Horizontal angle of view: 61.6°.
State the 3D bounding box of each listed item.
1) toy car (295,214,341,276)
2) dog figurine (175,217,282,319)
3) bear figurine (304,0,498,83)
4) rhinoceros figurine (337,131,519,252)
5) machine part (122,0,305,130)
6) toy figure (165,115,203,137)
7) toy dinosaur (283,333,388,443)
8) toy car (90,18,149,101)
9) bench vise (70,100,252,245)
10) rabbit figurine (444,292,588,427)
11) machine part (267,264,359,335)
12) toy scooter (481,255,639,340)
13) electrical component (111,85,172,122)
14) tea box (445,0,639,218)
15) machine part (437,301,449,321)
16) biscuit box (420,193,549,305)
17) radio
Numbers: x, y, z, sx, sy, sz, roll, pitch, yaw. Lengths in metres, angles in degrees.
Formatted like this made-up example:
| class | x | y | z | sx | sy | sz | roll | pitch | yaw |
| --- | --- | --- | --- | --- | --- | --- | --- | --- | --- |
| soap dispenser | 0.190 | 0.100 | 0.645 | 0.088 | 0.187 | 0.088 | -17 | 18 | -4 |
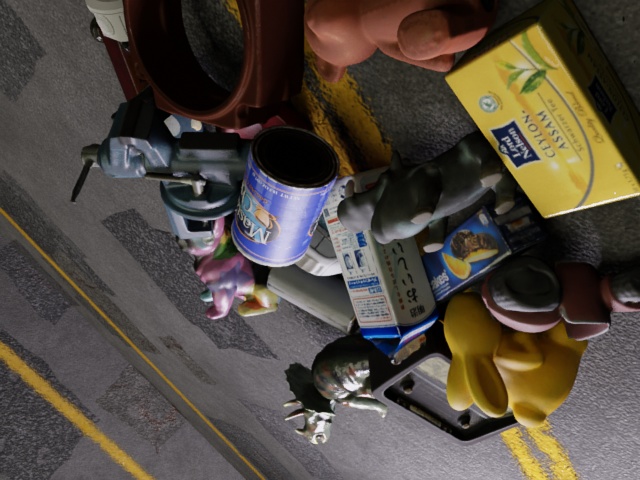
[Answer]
| class | x | y | z | sx | sy | sz | roll | pitch | yaw |
| --- | --- | --- | --- | --- | --- | --- | --- | --- | --- |
| toy car | -0.002 | -0.002 | 0.776 | 0.161 | 0.103 | 0.109 | 43 | 149 | -2 |
| dog figurine | -0.160 | 0.027 | 0.974 | 0.109 | 0.192 | 0.219 | -122 | 30 | -61 |
| bear figurine | 0.045 | -0.202 | 0.464 | 0.196 | 0.132 | 0.120 | 6 | 106 | 37 |
| rhinoceros figurine | 0.106 | -0.053 | 0.557 | 0.190 | 0.112 | 0.073 | -25 | 144 | 21 |
| machine part | -0.119 | -0.231 | 0.577 | 0.201 | 0.087 | 0.201 | 21 | 127 | 28 |
| toy figure | -0.202 | -0.203 | 0.777 | 0.064 | 0.058 | 0.154 | 8 | 139 | 7 |
| toy dinosaur | 0.051 | 0.229 | 0.937 | 0.192 | 0.131 | 0.404 | 9 | 142 | -13 |
| toy car | -0.276 | -0.242 | 0.806 | 0.089 | 0.053 | 0.201 | 23 | 141 | 33 |
| bench vise | -0.189 | -0.068 | 0.716 | 0.224 | 0.129 | 0.240 | -9 | 146 | -8 |
| rabbit figurine | 0.218 | 0.142 | 0.673 | 0.173 | 0.162 | 0.122 | 41 | 159 | -12 |
| machine part | -0.002 | 0.089 | 0.913 | 0.243 | 0.079 | 0.079 | 26 | 145 | 21 |
| toy scooter | 0.263 | 0.069 | 0.592 | 0.184 | 0.075 | 0.135 | 0 | 156 | 3 |
| electrical component | -0.224 | -0.178 | 0.715 | 0.119 | 0.075 | 0.047 | -27 | 116 | 30 |
| tea box | 0.202 | -0.109 | 0.465 | 0.169 | 0.068 | 0.098 | 48 | 147 | -14 |
| machine part | 0.138 | 0.077 | 0.791 | 0.139 | 0.039 | 0.084 | 29 | 141 | 19 |
| biscuit box | 0.174 | 0.022 | 0.645 | 0.059 | 0.063 | 0.202 | 63 | 152 | 16 |
| radio | 0.185 | 0.212 | 0.781 | 0.229 | 0.073 | 0.131 | 36 | 121 | -25 |
